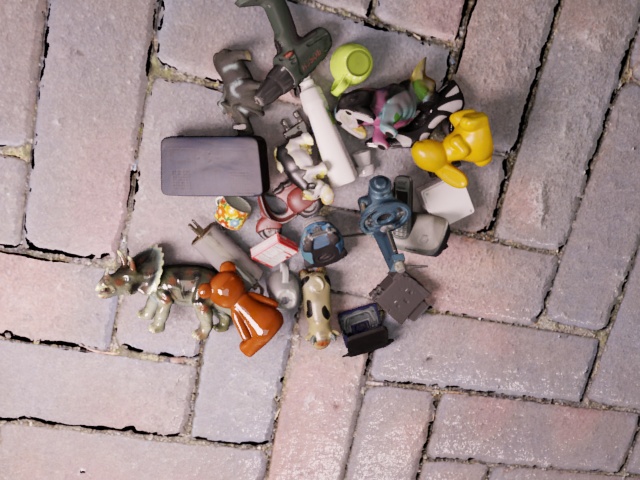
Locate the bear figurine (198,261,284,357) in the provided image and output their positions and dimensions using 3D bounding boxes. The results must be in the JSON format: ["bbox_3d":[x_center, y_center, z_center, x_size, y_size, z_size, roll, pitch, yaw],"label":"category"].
[{"bbox_3d":[-0.181,0.153,1.205,0.196,0.132,0.120,39,57,-3],"label":"bear figurine"}]

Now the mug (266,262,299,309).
[{"bbox_3d":[-0.083,0.113,1.283,0.081,0.107,0.109,6,105,-13],"label":"mug"}]

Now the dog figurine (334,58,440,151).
[{"bbox_3d":[0.158,-0.319,1.196,0.192,0.108,0.219,31,72,6],"label":"dog figurine"}]

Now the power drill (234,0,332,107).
[{"bbox_3d":[-0.090,-0.419,1.121,0.232,0.086,0.207,-40,107,-23],"label":"power drill"}]

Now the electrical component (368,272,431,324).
[{"bbox_3d":[0.210,0.144,1.367,0.134,0.058,0.115,40,97,-16],"label":"electrical component"}]

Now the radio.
[{"bbox_3d":[-0.230,-0.162,1.175,0.230,0.073,0.131,1,103,7],"label":"radio"}]

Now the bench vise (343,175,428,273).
[{"bbox_3d":[0.144,-0.020,1.216,0.129,0.241,0.223,-7,147,-15],"label":"bench vise"}]

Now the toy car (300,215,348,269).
[{"bbox_3d":[-0.003,-0.004,1.265,0.109,0.161,0.103,-19,62,1],"label":"toy car"}]

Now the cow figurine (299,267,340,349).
[{"bbox_3d":[-0.003,0.172,1.301,0.085,0.127,0.194,-5,103,-6],"label":"cow figurine"}]

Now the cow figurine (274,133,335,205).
[{"bbox_3d":[-0.034,-0.145,1.190,0.098,0.068,0.167,-23,78,-12],"label":"cow figurine"}]

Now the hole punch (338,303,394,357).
[{"bbox_3d":[0.109,0.230,1.365,0.142,0.092,0.115,-19,142,-7],"label":"hole punch"}]

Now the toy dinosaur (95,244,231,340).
[{"bbox_3d":[-0.300,0.121,1.248,0.405,0.131,0.192,9,103,-19],"label":"toy dinosaur"}]

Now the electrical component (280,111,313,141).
[{"bbox_3d":[-0.049,-0.246,1.241,0.063,0.021,0.094,-33,107,-1],"label":"electrical component"}]

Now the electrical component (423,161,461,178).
[{"bbox_3d":[0.291,-0.191,1.293,0.102,0.078,0.045,-19,68,0],"label":"electrical component"}]

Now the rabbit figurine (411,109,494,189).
[{"bbox_3d":[0.292,-0.201,1.208,0.173,0.122,0.162,-18,119,-2],"label":"rabbit figurine"}]

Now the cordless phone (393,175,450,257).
[{"bbox_3d":[0.236,-0.061,1.273,0.089,0.147,0.184,-22,115,-41],"label":"cordless phone"}]

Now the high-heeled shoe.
[{"bbox_3d":[0.221,-0.290,1.249,0.249,0.086,0.145,-8,102,-12],"label":"high-heeled shoe"}]

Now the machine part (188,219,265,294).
[{"bbox_3d":[-0.215,0.042,1.258,0.079,0.079,0.243,-44,107,3],"label":"machine part"}]

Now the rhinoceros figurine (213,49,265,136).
[{"bbox_3d":[-0.175,-0.322,1.174,0.112,0.073,0.190,-18,106,-6],"label":"rhinoceros figurine"}]

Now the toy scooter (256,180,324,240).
[{"bbox_3d":[-0.089,-0.091,1.249,0.184,0.075,0.135,-33,106,5],"label":"toy scooter"}]
